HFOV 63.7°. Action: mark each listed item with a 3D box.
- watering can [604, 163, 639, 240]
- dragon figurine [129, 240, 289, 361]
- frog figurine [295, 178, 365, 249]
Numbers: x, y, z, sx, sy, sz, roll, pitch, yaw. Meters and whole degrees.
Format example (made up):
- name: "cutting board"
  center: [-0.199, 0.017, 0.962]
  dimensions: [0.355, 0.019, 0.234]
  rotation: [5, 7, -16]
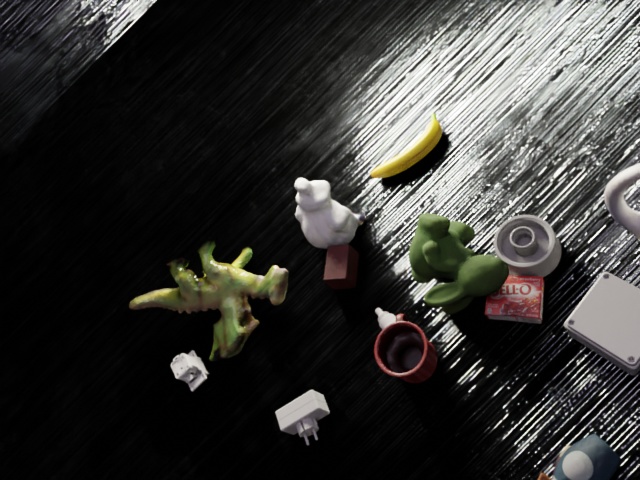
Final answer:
- name: "watering can"
  center: [0.567, -0.016, 0.675]
  dimensions: [0.348, 0.219, 0.106]
  rotation: [11, 52, 33]
- name: "dragon figurine"
  center: [-0.241, 0.147, 1.137]
  dimensions: [0.408, 0.120, 0.247]
  rotation: [-31, 59, 13]
- name: "frog figurine"
  center: [0.003, -0.054, 1.069]
  dimensions: [0.138, 0.157, 0.123]
  rotation: [23, 78, 38]
